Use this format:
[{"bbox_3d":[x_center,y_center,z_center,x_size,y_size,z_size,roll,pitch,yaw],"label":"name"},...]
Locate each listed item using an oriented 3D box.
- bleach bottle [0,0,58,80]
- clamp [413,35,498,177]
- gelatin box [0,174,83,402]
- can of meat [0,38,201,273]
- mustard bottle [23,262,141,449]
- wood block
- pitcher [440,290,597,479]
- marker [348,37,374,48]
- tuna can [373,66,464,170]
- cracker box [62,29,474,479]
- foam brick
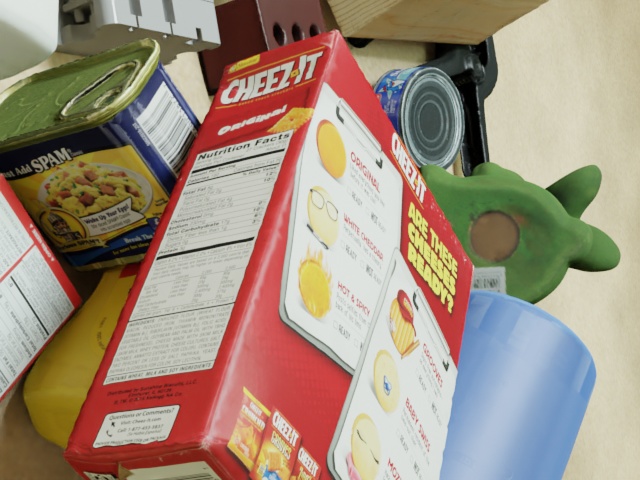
[{"bbox_3d":[-0.165,-0.204,0.484,0.102,0.068,0.251,23,59,-53],"label":"bleach bottle"},{"bbox_3d":[0.129,-0.136,0.946,0.120,0.039,0.171,60,40,-26],"label":"clamp"},{"bbox_3d":[-0.151,0.026,0.457,0.073,0.030,0.089,63,34,-25],"label":"gelatin box"},{"bbox_3d":[-0.098,-0.035,0.494,0.084,0.102,0.057,58,37,-32],"label":"can of meat"},{"bbox_3d":[-0.064,0.022,0.533,0.058,0.096,0.191,85,19,-44],"label":"mustard bottle"},{"bbox_3d":[0.091,-0.215,0.835,0.205,0.090,0.091,-11,76,-54],"label":"wood block"},{"bbox_3d":[0.056,0.144,0.600,0.242,0.145,0.149,-58,136,-28],"label":"pitcher"},{"bbox_3d":[0.053,-0.176,0.857,0.121,0.020,0.020,-42,115,-55],"label":"marker"},{"bbox_3d":[0.076,-0.092,0.832,0.085,0.034,0.086,-1,92,-48],"label":"tuna can"},{"bbox_3d":[-0.006,0.044,0.456,0.164,0.072,0.213,56,36,-37],"label":"cracker box"},{"bbox_3d":[-0.034,-0.122,0.671,0.078,0.051,0.053,-19,96,-58],"label":"foam brick"}]
